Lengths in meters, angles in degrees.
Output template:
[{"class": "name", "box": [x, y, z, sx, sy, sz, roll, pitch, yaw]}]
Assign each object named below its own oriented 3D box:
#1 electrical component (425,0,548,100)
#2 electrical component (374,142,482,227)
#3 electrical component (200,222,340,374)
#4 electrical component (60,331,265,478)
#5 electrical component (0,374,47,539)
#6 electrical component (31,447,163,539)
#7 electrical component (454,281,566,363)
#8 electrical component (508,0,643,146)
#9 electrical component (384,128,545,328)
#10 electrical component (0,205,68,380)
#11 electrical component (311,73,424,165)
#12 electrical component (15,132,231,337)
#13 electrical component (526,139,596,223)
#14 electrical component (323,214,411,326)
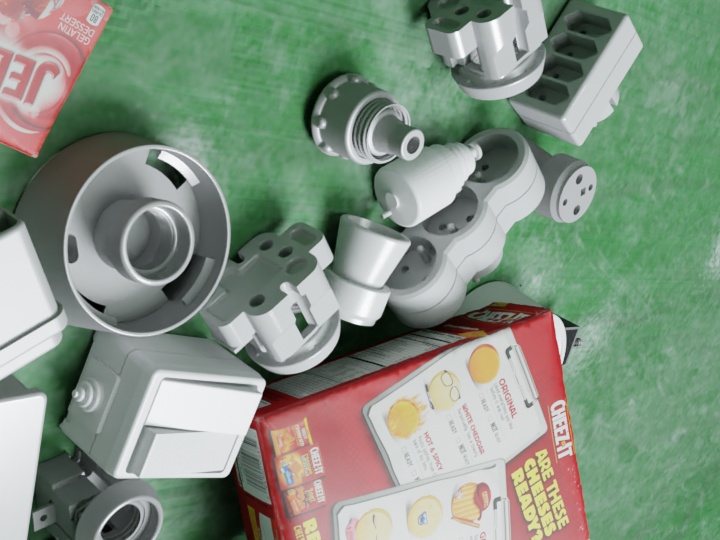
[{"class": "electrical component", "box": [0.078, -0.138, 0.634, 0.078, 0.058, 0.057, -42, 135, -22]}, {"class": "electrical component", "box": [0.044, -0.057, 0.660, 0.078, 0.040, 0.040, -32, 133, -31]}, {"class": "electrical component", "box": [-0.044, 0.021, 0.598, 0.078, 0.058, 0.057, -43, 135, -20]}, {"class": "electrical component", "box": [-0.104, 0.071, 0.559, 0.096, 0.061, 0.061, 13, 103, -50]}, {"class": "electrical component", "box": [-0.196, 0.089, 0.480, 0.100, 0.048, 0.099, -7, 118, -45]}, {"class": "electrical component", "box": [-0.136, 0.122, 0.561, 0.066, 0.055, 0.048, -21, 127, -39]}, {"class": "electrical component", "box": [0.106, 0.069, 0.788, 0.108, 0.060, 0.108, -26, 130, -35]}, {"class": "electrical component", "box": [0.153, -0.125, 0.732, 0.083, 0.047, 0.076, -58, 142, -5]}, {"class": "electrical component", "box": [0.070, -0.019, 0.701, 0.138, 0.052, 0.073, -51, 140, -12]}, {"class": "electrical component", "box": [-0.185, 0.011, 0.398, 0.109, 0.109, 0.056, -34, 132, -29]}, {"class": "electrical component", "box": [0.007, -0.078, 0.589, 0.048, 0.062, 0.048, -26, 130, -36]}, {"class": "electrical component", "box": [-0.113, -0.016, 0.514, 0.099, 0.064, 0.099, -12, 107, -42]}, {"class": "electrical component", "box": [0.127, -0.061, 0.736, 0.045, 0.055, 0.045, -26, 130, -36]}, {"class": "electrical component", "box": [0.000, 0.000, 0.643, 0.045, 0.045, 0.055, 9, 106, -49]}]
